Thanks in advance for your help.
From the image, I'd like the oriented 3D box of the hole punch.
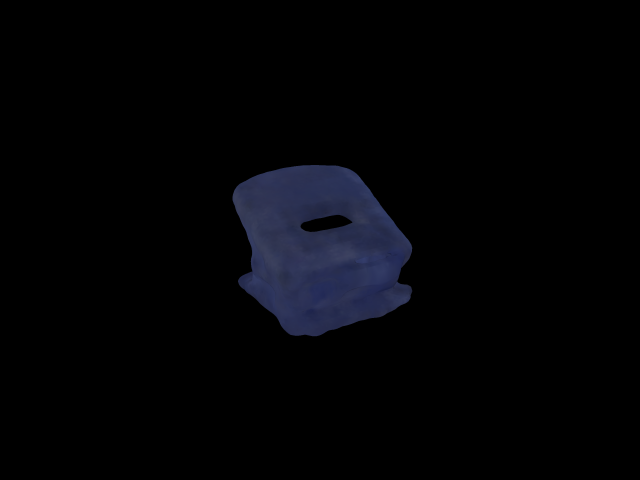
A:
[{"bbox_3d":[0.004,0.001,0.400,0.109,0.091,0.100,-13,26,-29],"label":"hole punch"}]
